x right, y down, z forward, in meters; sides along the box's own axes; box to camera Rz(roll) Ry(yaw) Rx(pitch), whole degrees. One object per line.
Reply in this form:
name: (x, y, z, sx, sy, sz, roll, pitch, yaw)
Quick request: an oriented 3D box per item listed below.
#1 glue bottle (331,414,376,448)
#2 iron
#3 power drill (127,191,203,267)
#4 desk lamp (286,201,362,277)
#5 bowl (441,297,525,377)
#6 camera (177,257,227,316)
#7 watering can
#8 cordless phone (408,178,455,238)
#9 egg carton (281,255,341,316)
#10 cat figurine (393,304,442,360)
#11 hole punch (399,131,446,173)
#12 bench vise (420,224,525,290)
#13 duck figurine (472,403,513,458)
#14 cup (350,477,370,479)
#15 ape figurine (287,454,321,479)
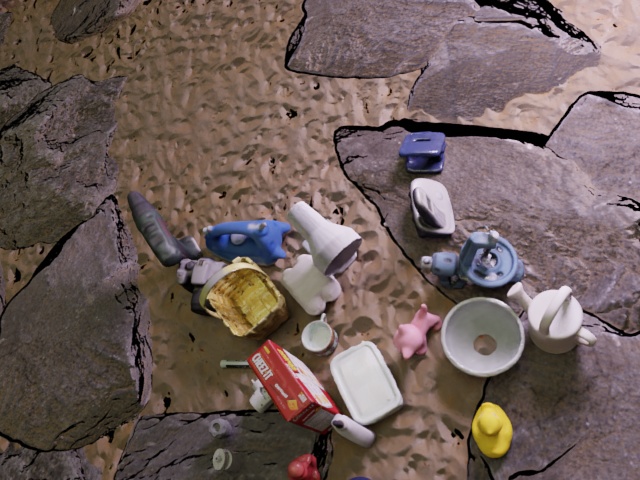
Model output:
glue bottle: (0.057, 0.382, 1.162, 0.078, 0.173, 0.037, 26, 77, 30)
iron: (-0.213, -0.009, 1.474, 0.257, 0.142, 0.118, -2, 65, 21)
power drill: (-0.406, -0.008, 1.510, 0.075, 0.209, 0.229, -38, 58, 1)
desk lamp: (0.012, 0.005, 1.336, 0.118, 0.214, 0.202, -45, 58, -3)
bowl: (0.339, 0.208, 1.191, 0.167, 0.075, 0.167, -9, 63, 18)
camera: (-0.306, 0.119, 1.474, 0.142, 0.101, 0.137, 1, 66, 22)
watering can: (0.446, 0.146, 1.108, 0.172, 0.194, 0.101, 10, 70, 26)
cordless phone: (0.244, -0.094, 1.308, 0.094, 0.185, 0.147, -16, 61, 14)
egg carton: (-0.022, 0.107, 1.385, 0.107, 0.070, 0.150, -44, 58, -3)
cat figurine: (0.201, 0.196, 1.226, 0.067, 0.118, 0.128, 25, 77, 29)
hole punch: (0.254, -0.229, 1.424, 0.108, 0.091, 0.101, 2, 67, 22)
bench vise: (0.313, 0.047, 1.193, 0.207, 0.220, 0.121, -19, 60, 13)
duck figurine: (0.331, 0.366, 1.112, 0.077, 0.086, 0.104, -8, 63, 18)
cup: (0.078, 0.519, 1.134, 0.117, 0.095, 0.092, 0, 66, 22)
ape figurine: (-0.039, 0.485, 1.198, 0.076, 0.092, 0.078, 15, 72, 27)
